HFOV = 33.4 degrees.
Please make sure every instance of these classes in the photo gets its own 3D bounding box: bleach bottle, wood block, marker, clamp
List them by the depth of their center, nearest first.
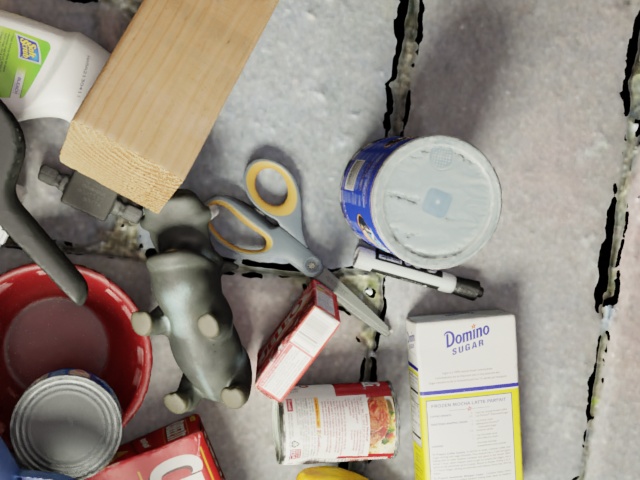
[{"bbox_3d":[-0.259,-0.037,0.811,0.164,0.036,0.210,1,93,-11],"label":"clamp"},{"bbox_3d":[-0.109,-0.138,0.825,0.090,0.091,0.206,29,68,-10],"label":"wood block"},{"bbox_3d":[-0.270,-0.135,0.852,0.250,0.068,0.102,14,93,-12],"label":"bleach bottle"},{"bbox_3d":[0.088,0.031,0.945,0.121,0.020,0.020,16,92,-10],"label":"marker"}]

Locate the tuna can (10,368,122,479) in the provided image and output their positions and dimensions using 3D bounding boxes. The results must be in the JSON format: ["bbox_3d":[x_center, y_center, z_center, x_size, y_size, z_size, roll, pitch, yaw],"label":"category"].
[{"bbox_3d":[-0.200,0.146,0.845,0.086,0.034,0.086,-1,95,-9],"label":"tuna can"}]

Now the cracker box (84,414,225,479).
[{"bbox_3d":[-0.171,0.267,0.899,0.213,0.072,0.164,-22,97,-7],"label":"cracker box"}]

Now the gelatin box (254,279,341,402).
[{"bbox_3d":[-0.020,0.084,0.898,0.030,0.073,0.089,35,102,-10],"label":"gelatin box"}]

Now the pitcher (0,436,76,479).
[{"bbox_3d":[-0.242,0.233,0.787,0.149,0.145,0.243,-30,95,-44],"label":"pitcher"}]

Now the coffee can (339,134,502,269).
[{"bbox_3d":[0.078,-0.035,0.875,0.102,0.140,0.103,-1,95,-9],"label":"coffee can"}]

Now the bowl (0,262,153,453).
[{"bbox_3d":[-0.220,0.095,0.884,0.162,0.055,0.162,-1,95,-9],"label":"bowl"}]

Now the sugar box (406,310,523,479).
[{"bbox_3d":[0.129,0.153,0.950,0.093,0.048,0.176,-4,92,-9],"label":"sugar box"}]

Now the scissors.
[{"bbox_3d":[-0.006,0.001,0.929,0.201,0.016,0.096,26,88,-14],"label":"scissors"}]

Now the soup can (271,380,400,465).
[{"bbox_3d":[0.012,0.158,0.920,0.102,0.068,0.068,-2,96,-8],"label":"soup can"}]

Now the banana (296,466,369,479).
[{"bbox_3d":[0.059,0.252,0.937,0.197,0.069,0.037,44,107,-9],"label":"banana"}]
